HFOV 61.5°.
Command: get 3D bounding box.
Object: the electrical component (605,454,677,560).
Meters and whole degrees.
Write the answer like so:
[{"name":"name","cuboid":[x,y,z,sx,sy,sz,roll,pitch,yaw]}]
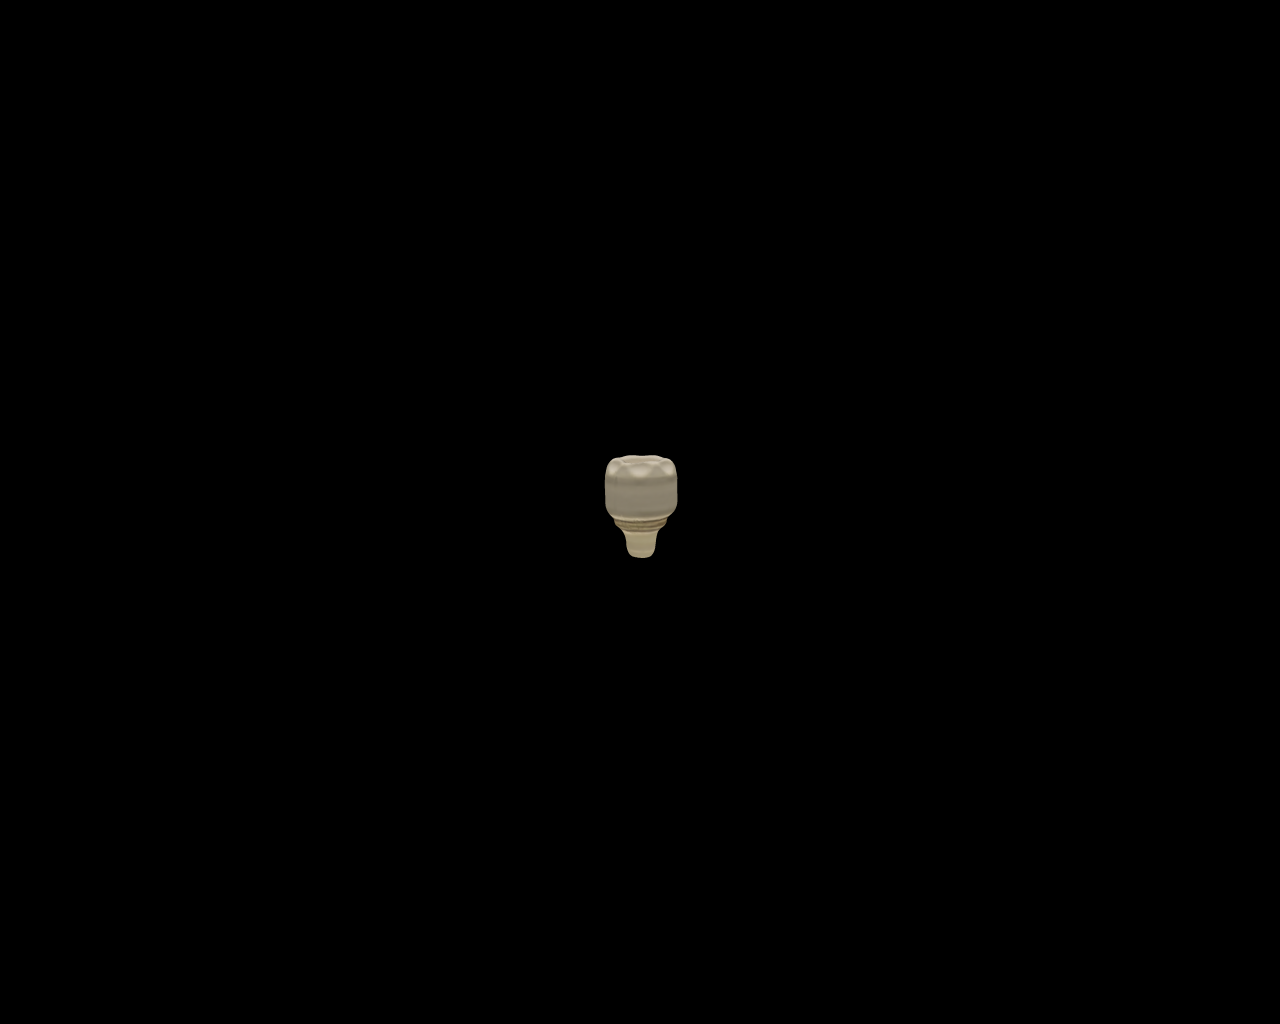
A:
[{"name":"electrical component","cuboid":[0.001,-0.003,0.650,0.043,0.062,0.043,0,11,0]}]
